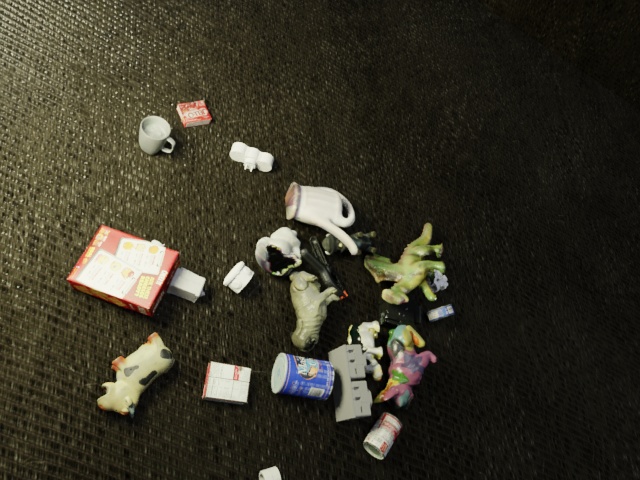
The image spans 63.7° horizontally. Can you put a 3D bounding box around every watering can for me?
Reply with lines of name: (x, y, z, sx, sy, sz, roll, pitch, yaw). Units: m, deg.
watering can: (0.005, -0.079, 1.566, 0.224, 0.102, 0.355, 11, 31, -12)

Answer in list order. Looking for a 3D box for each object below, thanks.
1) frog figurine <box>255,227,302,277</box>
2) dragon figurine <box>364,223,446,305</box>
frog figurine: (-0.122, 0.028, 1.522, 0.137, 0.120, 0.162, 12, 25, -11)
dragon figurine: (0.264, 0.066, 1.653, 0.243, 0.119, 0.420, 8, 38, -2)
